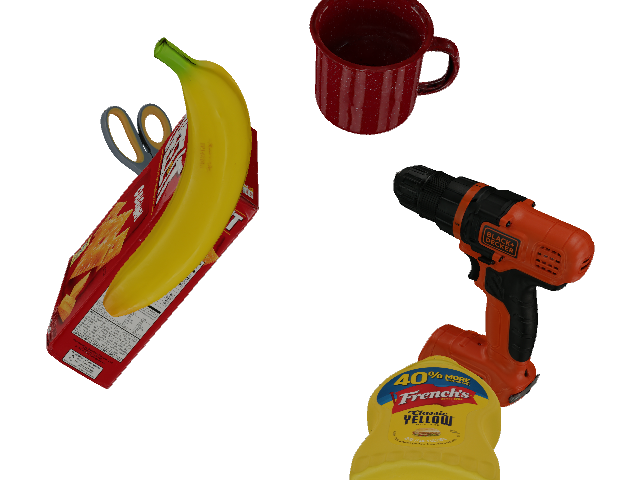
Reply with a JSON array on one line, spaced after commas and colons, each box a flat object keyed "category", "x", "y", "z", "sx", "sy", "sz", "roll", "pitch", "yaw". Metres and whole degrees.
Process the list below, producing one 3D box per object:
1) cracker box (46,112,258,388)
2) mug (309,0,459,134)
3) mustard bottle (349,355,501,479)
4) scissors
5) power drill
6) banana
[{"category": "cracker box", "x": -0.143, "y": -0.004, "z": 0.914, "sx": 0.072, "sy": 0.214, "sz": 0.164, "roll": 34, "pitch": 21, "yaw": -20}, {"category": "mug", "x": 0.049, "y": -0.137, "z": 0.829, "sx": 0.117, "sy": 0.093, "sz": 0.081, "roll": 0, "pitch": -35, "yaw": -2}, {"category": "mustard bottle", "x": 0.080, "y": 0.132, "z": 0.757, "sx": 0.096, "sy": 0.058, "sz": 0.191, "roll": -1, "pitch": 19, "yaw": 11}, {"category": "scissors", "x": -0.173, "y": -0.068, "z": 1.194, "sx": 0.016, "sy": 0.201, "sz": 0.096, "roll": -17, "pitch": 20, "yaw": 45}, {"category": "power drill", "x": 0.134, "y": 0.039, "z": 0.924, "sx": 0.185, "sy": 0.188, "sz": 0.057, "roll": 27, "pitch": 40, "yaw": 31}, {"category": "banana", "x": -0.082, "y": -0.031, "z": 0.643, "sx": 0.069, "sy": 0.198, "sz": 0.037, "roll": 10, "pitch": 33, "yaw": -12}]
